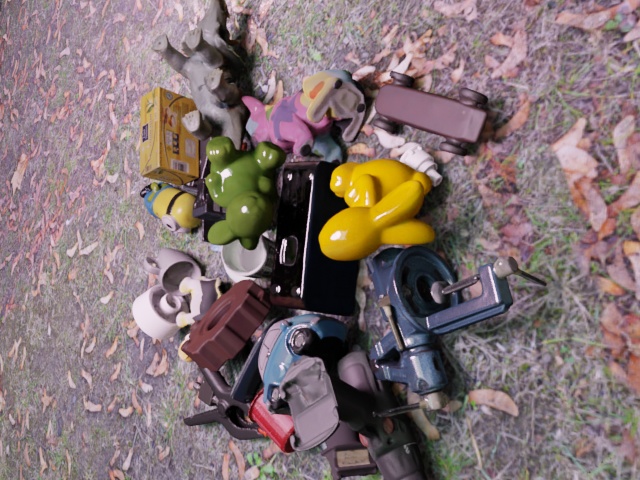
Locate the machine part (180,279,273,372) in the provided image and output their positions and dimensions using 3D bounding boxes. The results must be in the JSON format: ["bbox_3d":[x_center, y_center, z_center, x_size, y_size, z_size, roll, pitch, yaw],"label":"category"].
[{"bbox_3d":[-0.158,0.141,0.917,0.179,0.056,0.179,-40,17,15],"label":"machine part"}]

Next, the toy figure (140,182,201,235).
[{"bbox_3d":[-0.320,-0.078,1.153,0.180,0.082,0.089,35,109,42],"label":"toy figure"}]

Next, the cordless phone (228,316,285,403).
[{"bbox_3d":[-0.113,0.178,0.933,0.146,0.088,0.184,-63,31,14],"label":"cordless phone"}]

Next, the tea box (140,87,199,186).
[{"bbox_3d":[-0.298,-0.203,1.066,0.068,0.098,0.169,-16,70,38],"label":"tea box"}]

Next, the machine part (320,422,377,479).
[{"bbox_3d":[0.035,0.275,0.784,0.039,0.084,0.139,116,145,-47],"label":"machine part"}]

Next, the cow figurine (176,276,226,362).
[{"bbox_3d":[-0.222,0.154,1.036,0.098,0.068,0.167,1,84,35],"label":"cow figurine"}]

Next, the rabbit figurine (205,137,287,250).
[{"bbox_3d":[-0.121,-0.057,0.807,0.170,0.121,0.159,-109,36,-52],"label":"rabbit figurine"}]

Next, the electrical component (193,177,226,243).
[{"bbox_3d":[-0.210,-0.057,1.053,0.048,0.074,0.119,-15,69,40],"label":"electrical component"}]

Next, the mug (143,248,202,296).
[{"bbox_3d":[-0.312,0.058,1.110,0.107,0.109,0.080,35,112,54],"label":"mug"}]

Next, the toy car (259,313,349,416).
[{"bbox_3d":[-0.037,0.172,0.793,0.103,0.109,0.161,30,93,40],"label":"toy car"}]

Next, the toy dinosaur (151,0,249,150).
[{"bbox_3d":[-0.192,-0.273,1.015,0.131,0.192,0.405,-24,72,20],"label":"toy dinosaur"}]

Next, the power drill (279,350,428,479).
[{"bbox_3d":[0.052,0.235,0.681,0.086,0.207,0.232,-42,46,24],"label":"power drill"}]

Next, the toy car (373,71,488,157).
[{"bbox_3d":[0.155,-0.180,0.763,0.202,0.053,0.089,31,107,45],"label":"toy car"}]

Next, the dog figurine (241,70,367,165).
[{"bbox_3d":[-0.042,-0.218,0.912,0.219,0.108,0.191,39,110,41],"label":"dog figurine"}]

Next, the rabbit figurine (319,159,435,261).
[{"bbox_3d":[0.074,-0.027,0.719,0.163,0.173,0.121,4,122,39],"label":"rabbit figurine"}]

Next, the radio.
[{"bbox_3d":[-0.002,-0.002,0.818,0.073,0.131,0.229,0,83,39],"label":"radio"}]

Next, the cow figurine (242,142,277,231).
[{"bbox_3d":[-0.138,-0.093,0.979,0.195,0.085,0.127,44,139,48],"label":"cow figurine"}]

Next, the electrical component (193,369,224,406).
[{"bbox_3d":[-0.208,0.280,1.028,0.094,0.021,0.063,19,95,42],"label":"electrical component"}]

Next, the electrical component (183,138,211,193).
[{"bbox_3d":[-0.246,-0.163,1.116,0.115,0.058,0.134,19,95,44],"label":"electrical component"}]

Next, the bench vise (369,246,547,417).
[{"bbox_3d":[0.149,0.094,0.670,0.240,0.129,0.223,-34,52,46],"label":"bench vise"}]
